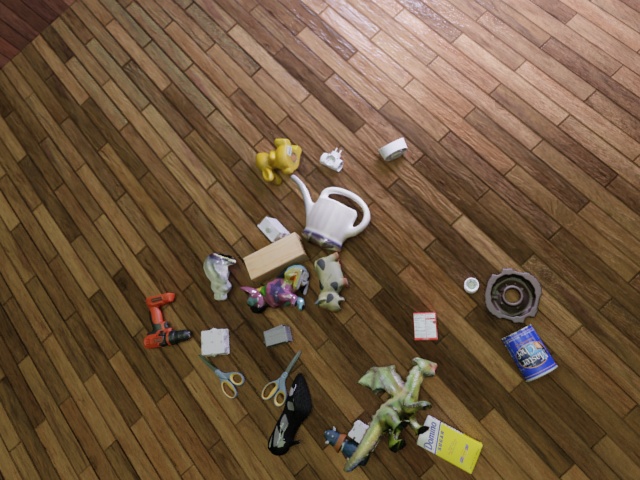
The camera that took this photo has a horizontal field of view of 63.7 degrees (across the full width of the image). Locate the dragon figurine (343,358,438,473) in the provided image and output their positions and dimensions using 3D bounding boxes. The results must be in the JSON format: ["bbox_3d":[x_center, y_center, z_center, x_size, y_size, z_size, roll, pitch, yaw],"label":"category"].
[{"bbox_3d":[0.203,0.510,1.605,0.411,0.119,0.247,-31,42,-3],"label":"dragon figurine"}]

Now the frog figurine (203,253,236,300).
[{"bbox_3d":[-0.369,0.131,1.852,0.138,0.122,0.159,18,89,51],"label":"frog figurine"}]

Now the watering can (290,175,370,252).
[{"bbox_3d":[0.006,-0.092,1.826,0.350,0.103,0.226,23,82,23],"label":"watering can"}]
